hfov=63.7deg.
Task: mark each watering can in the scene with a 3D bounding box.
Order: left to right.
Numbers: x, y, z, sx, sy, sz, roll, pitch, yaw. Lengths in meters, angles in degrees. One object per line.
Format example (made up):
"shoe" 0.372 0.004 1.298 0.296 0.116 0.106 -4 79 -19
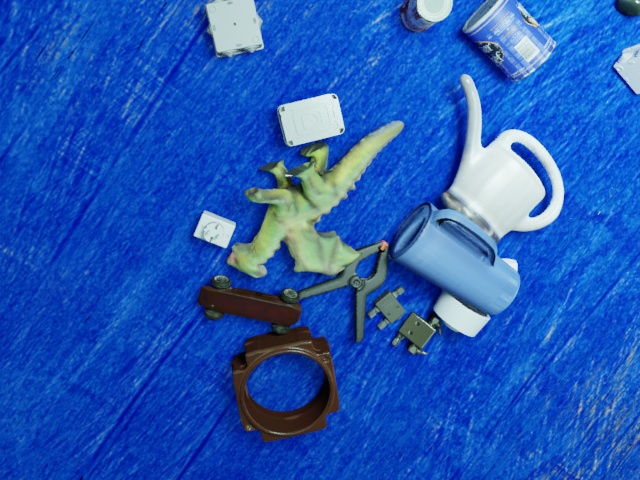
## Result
"watering can" 0.326 -0.132 1.006 0.345 0.105 0.224 43 93 -13

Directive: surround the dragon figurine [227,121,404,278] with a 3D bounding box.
"dragon figurine" 0.003 -0.050 0.985 0.410 0.124 0.239 -21 112 -1
